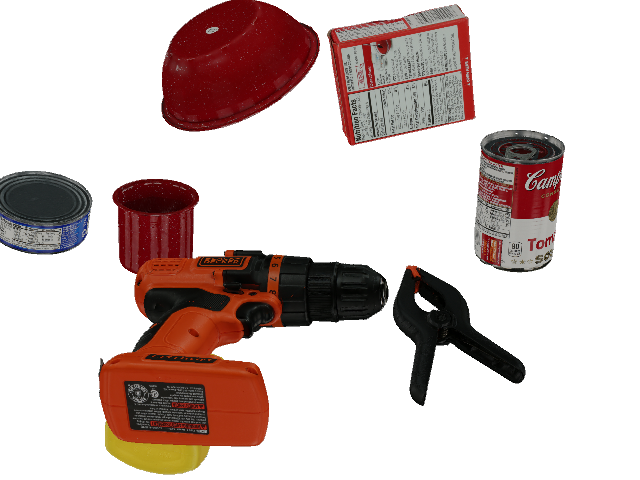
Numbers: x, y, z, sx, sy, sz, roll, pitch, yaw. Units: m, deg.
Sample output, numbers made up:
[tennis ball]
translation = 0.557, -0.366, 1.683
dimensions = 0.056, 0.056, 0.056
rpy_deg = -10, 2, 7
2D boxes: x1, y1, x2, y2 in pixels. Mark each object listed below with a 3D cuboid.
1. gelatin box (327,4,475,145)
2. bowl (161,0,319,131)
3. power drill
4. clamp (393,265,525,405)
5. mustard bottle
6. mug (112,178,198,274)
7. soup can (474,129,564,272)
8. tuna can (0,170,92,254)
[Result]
[gelatin box]
translation = 0.054, -0.108, 0.699
dimensions = 0.089, 0.073, 0.030
rpy_deg = -12, 33, -2
[bowl]
translation = -0.085, -0.171, 0.970
dimensions = 0.162, 0.055, 0.162
rpy_deg = -18, 38, 15
[power drill]
translation = -0.053, 0.064, 0.709
dimensions = 0.184, 0.057, 0.187
rpy_deg = -1, 22, 10
[clamp]
translation = 0.133, 0.093, 1.089
dimensions = 0.120, 0.171, 0.039
rpy_deg = 0, -44, -15
[mustard bottle]
translation = -0.134, 0.161, 1.068
dimensions = 0.096, 0.058, 0.191
rpy_deg = 7, 20, 13
[mug]
translation = -0.188, -0.017, 1.182
dimensions = 0.093, 0.081, 0.117
rpy_deg = -15, 33, -33
[soup can]
translation = 0.164, -0.033, 0.891
dimensions = 0.068, 0.102, 0.068
rpy_deg = 0, 26, 0
[tuna can]
translation = -0.242, -0.024, 0.920
dimensions = 0.086, 0.034, 0.086
rpy_deg = 10, 31, -7
